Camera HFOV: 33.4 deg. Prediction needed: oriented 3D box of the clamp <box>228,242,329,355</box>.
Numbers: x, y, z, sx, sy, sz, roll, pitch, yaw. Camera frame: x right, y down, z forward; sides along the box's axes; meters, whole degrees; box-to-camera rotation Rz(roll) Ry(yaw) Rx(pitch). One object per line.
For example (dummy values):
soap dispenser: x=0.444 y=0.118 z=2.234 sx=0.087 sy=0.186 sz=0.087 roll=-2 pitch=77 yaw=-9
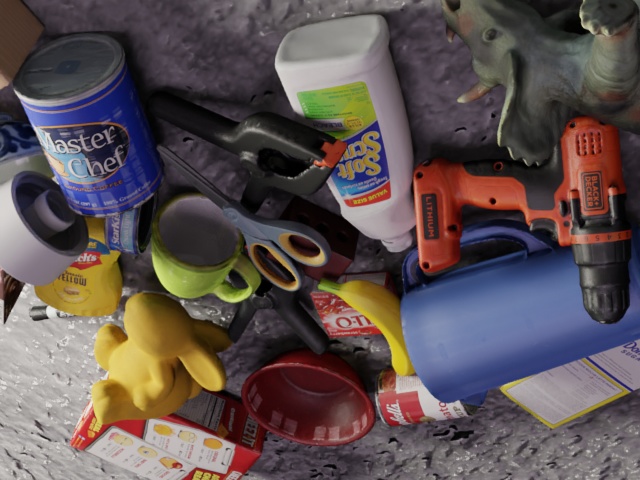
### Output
clamp: x=-0.066 y=0.062 z=1.174 sx=0.120 sy=0.039 sz=0.171 roll=-6 pitch=126 yaw=19

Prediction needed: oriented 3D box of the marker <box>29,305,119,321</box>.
marker: x=-0.294 y=0.082 z=1.269 sx=0.121 sy=0.020 sz=0.020 roll=-9 pitch=132 yaw=22

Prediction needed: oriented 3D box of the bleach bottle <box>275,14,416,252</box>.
bleach bottle: x=0.046 y=-0.083 z=0.977 sx=0.103 sy=0.068 sz=0.250 roll=-4 pitch=136 yaw=23

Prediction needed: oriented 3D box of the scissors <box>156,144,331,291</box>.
scissors: x=-0.064 y=-0.027 z=1.024 sx=0.096 sy=0.016 sz=0.201 roll=-16 pitch=124 yaw=34

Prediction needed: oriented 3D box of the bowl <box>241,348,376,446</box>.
bowl: x=-0.010 y=0.177 z=1.264 sx=0.162 sy=0.055 sz=0.162 roll=8 pitch=136 yaw=7

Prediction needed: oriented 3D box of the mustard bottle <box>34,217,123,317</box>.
mustard bottle: x=-0.259 y=0.002 z=1.149 sx=0.096 sy=0.058 sz=0.192 roll=15 pitch=136 yaw=0

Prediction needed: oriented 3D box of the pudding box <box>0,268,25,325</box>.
pudding box: x=-0.344 y=0.023 z=1.171 sx=0.039 sy=0.090 sz=0.114 roll=19 pitch=137 yaw=-3

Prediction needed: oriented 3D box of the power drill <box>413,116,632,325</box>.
power drill: x=0.183 y=-0.013 z=0.960 sx=0.188 sy=0.057 sz=0.184 roll=-4 pitch=91 yaw=21

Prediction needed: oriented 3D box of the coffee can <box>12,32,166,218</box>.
coffee can: x=-0.211 y=-0.106 z=0.992 sx=0.103 sy=0.102 sz=0.140 roll=0 pitch=135 yaw=15

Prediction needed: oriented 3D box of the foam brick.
foam brick: x=-0.007 y=0.001 z=1.085 sx=0.078 sy=0.053 sz=0.051 roll=24 pitch=136 yaw=-12

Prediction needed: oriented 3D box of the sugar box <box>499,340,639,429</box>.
sugar box: x=0.288 y=0.135 z=1.151 sx=0.093 sy=0.048 sz=0.177 roll=36 pitch=129 yaw=-21

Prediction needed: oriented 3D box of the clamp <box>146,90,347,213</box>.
clamp: x=-0.051 y=-0.072 z=0.989 sx=0.210 sy=0.036 sz=0.164 roll=9 pitch=147 yaw=42

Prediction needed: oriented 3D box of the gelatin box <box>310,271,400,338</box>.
gelatin box: x=0.043 y=0.071 z=1.160 sx=0.089 sy=0.030 sz=0.073 roll=-5 pitch=134 yaw=20

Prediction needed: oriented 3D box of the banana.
banana: x=0.073 y=0.092 z=1.121 sx=0.070 sy=0.037 sz=0.197 roll=10 pitch=151 yaw=40

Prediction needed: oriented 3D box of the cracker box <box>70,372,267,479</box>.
cracker box: x=-0.194 y=0.244 z=1.372 sx=0.213 sy=0.072 sz=0.164 roll=25 pitch=137 yaw=-12

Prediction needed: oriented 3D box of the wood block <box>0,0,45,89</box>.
wood block: x=-0.351 y=-0.220 z=0.921 sx=0.090 sy=0.090 sz=0.206 roll=-18 pitch=128 yaw=30

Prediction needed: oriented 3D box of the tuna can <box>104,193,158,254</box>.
tuna can: x=-0.190 y=-0.029 z=1.079 sx=0.034 sy=0.086 sz=0.086 roll=9 pitch=137 yaw=2

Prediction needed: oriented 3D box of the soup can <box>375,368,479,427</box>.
soup can: x=0.123 y=0.173 z=1.217 sx=0.102 sy=0.068 sz=0.068 roll=-12 pitch=131 yaw=25

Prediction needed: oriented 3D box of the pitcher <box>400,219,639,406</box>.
pitcher: x=0.205 y=0.059 z=1.043 sx=0.243 sy=0.145 sz=0.149 roll=-21 pitch=149 yaw=27
